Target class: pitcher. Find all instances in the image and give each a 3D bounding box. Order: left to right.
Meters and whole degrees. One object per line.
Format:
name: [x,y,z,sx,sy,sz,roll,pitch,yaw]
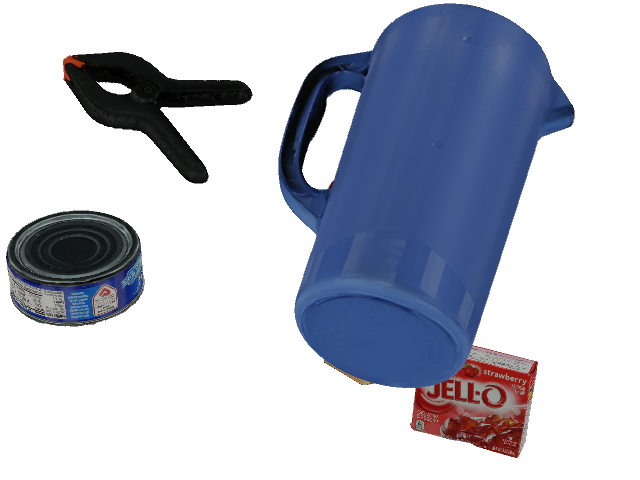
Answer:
pitcher: [0.057,-0.032,0.699,0.149,0.242,0.145,-22,-54,43]

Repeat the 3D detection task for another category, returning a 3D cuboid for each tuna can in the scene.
tuna can: [-0.157,0.016,0.686,0.086,0.034,0.086,2,34,-1]

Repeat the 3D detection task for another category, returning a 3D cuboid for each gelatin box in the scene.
gelatin box: [0.118,0.120,0.826,0.089,0.073,0.030,13,23,20]

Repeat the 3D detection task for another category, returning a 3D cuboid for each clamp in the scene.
clamp: [-0.149,-0.132,0.978,0.171,0.120,0.039,31,-39,4]

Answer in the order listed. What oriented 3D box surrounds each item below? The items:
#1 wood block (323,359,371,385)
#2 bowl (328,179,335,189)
wood block: [0.065,0.044,1.189,0.090,0.206,0.091,-4,14,-29]
bowl: [0.090,-0.031,0.959,0.162,0.055,0.162,-9,22,3]
